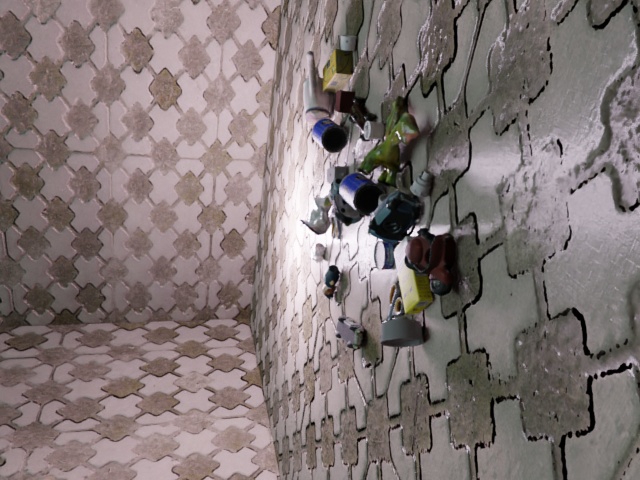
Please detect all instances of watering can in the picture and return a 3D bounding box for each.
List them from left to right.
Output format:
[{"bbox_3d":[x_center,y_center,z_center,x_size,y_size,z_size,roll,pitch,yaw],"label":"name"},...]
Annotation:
[{"bbox_3d":[-0.020,-0.586,2.038,0.104,0.226,0.346,-4,-6,6],"label":"watering can"}]

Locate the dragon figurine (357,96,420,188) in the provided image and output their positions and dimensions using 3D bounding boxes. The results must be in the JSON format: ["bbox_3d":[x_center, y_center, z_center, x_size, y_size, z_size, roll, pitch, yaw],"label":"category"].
[{"bbox_3d":[0.192,-0.278,1.434,0.122,0.241,0.414,21,8,-10],"label":"dragon figurine"}]

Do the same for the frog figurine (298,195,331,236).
[{"bbox_3d":[0.006,-0.104,2.061,0.122,0.159,0.138,39,1,-10],"label":"frog figurine"}]
